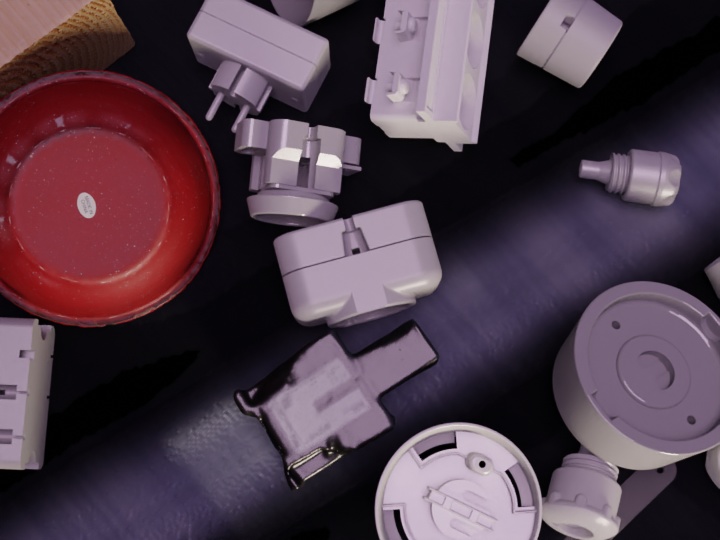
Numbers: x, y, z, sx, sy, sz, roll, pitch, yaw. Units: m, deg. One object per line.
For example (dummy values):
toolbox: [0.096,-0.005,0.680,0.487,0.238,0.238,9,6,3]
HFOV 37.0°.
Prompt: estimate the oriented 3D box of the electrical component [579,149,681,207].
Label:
electrical component: [0.172,-0.061,0.689,0.061,0.035,0.035,8,81,4]

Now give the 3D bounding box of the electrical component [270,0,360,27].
electrical component: [-0.030,-0.210,0.685,0.064,0.099,0.099,-21,81,-9]

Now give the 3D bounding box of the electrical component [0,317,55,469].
electrical component: [-0.225,0.075,0.658,0.056,0.050,0.089,2,80,0]

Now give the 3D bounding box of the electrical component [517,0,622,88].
electrical component: [0.136,-0.151,0.695,0.047,0.055,0.055,33,82,1]

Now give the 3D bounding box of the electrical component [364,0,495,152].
electrical component: [0.046,-0.146,0.688,0.063,0.079,0.121,4,80,23]

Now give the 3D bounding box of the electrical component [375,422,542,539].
electrical component: [0.058,0.141,0.640,0.099,0.064,0.099,0,80,0]

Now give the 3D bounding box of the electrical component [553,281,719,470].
electrical component: [0.169,0.068,0.649,0.108,0.060,0.108,6,63,-11]

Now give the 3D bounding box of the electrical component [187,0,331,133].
electrical component: [-0.073,-0.125,0.693,0.083,0.047,0.075,26,81,4]

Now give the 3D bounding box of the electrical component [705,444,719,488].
electrical component: [0.236,0.115,0.645,0.043,0.062,0.043,0,81,0]

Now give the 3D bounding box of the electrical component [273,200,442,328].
electrical component: [0.000,0.000,0.669,0.095,0.053,0.059,-15,81,-2]

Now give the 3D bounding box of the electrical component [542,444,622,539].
electrical component: [0.138,0.130,0.654,0.048,0.048,0.062,19,62,3]

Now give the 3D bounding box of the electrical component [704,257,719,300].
electrical component: [0.271,0.008,0.672,0.079,0.044,0.077,-35,82,-5]

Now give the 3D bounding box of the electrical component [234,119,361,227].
electrical component: [-0.040,-0.059,0.676,0.078,0.058,0.057,7,84,-21]
